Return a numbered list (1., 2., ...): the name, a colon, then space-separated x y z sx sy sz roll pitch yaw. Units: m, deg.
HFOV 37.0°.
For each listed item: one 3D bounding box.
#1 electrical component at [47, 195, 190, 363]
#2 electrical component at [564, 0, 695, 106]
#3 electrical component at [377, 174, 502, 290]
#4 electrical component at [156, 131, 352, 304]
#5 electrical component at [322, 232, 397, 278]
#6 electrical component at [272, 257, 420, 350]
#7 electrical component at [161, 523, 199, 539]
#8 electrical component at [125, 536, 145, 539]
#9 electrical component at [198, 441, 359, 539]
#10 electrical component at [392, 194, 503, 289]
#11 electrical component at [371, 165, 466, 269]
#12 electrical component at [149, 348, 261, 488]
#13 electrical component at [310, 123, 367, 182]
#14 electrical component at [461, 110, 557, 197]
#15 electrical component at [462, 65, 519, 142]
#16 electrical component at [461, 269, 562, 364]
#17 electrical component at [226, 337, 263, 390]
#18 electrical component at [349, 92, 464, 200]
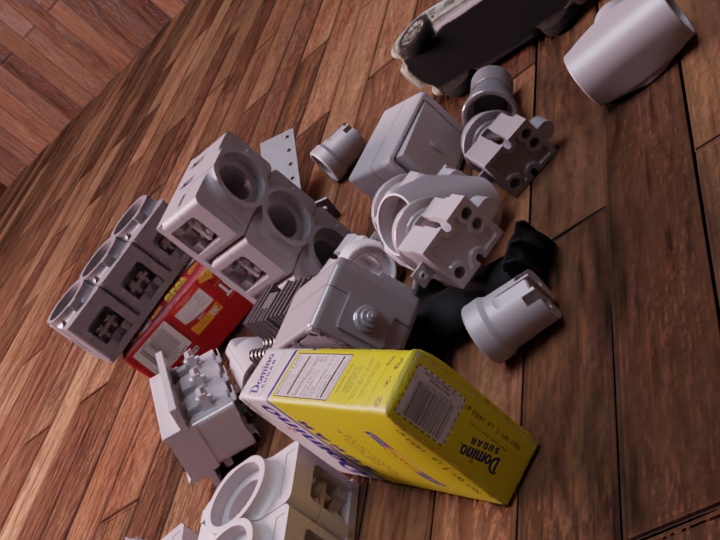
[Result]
1. electrical component: -0.226 0.007 1.026 0.150 0.062 0.089 -56 22 -15
2. electrical component: 0.183 -0.162 0.741 0.077 0.044 0.079 -38 25 27
3. electrical component: 0.052 -0.022 0.743 0.044 0.077 0.079 39 130 41
4. electrical component: -0.077 -0.031 0.883 0.062 0.150 0.089 -32 28 38
5. electrical component: 0.000 0.000 0.830 0.066 0.048 0.055 -54 15 -10
6. electrical component: -0.007 0.033 0.682 0.096 0.062 0.061 -36 28 62
7. electrical component: -0.164 0.262 0.705 0.186 0.060 0.105 -42 24 19
8. electrical component: -0.168 0.221 0.805 0.040 0.040 0.046 -56 18 -14
9. electrical component: -0.058 0.184 0.626 0.089 0.062 0.150 -38 25 27
10. electrical component: 0.050 -0.020 0.669 0.066 0.048 0.055 -54 25 -8
11. electrical component: 0.043 -0.041 0.797 0.078 0.058 0.057 -53 25 -6
12. electrical component: -0.125 0.112 0.860 0.063 0.078 0.121 -29 22 -6
13. electrical component: -0.020 -0.117 1.058 0.046 0.040 0.040 -46 22 -5
14. electrical component: 0.103 -0.087 0.774 0.066 0.048 0.055 -49 30 3
15. electrical component: 0.104 -0.135 0.853 0.044 0.044 0.065 -38 20 27
16. electrical component: 0.089 0.026 0.629 0.046 0.040 0.040 -36 26 19
17. electrical component: -0.081 0.077 0.862 0.043 0.043 0.081 -50 22 -1
18. electrical component: 0.047 -0.096 0.870 0.061 0.062 0.096 -19 37 51
